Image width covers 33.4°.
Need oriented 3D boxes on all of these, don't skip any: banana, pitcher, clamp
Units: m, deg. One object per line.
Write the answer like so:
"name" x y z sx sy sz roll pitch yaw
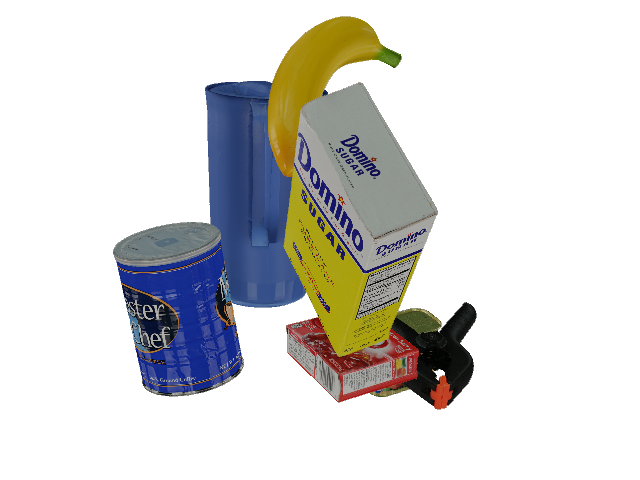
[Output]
"banana" 0.002 -0.121 0.800 0.197 0.069 0.037 -51 0 -44
"pitcher" -0.063 -0.051 1.176 0.145 0.243 0.148 16 20 40
"clamp" 0.119 0.108 1.077 0.120 0.039 0.171 -9 31 -9

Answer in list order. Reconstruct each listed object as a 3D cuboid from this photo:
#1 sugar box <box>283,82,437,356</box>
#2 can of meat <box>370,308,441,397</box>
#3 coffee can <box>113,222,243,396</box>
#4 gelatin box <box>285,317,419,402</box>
"sugar box" 0.017 -0.005 0.642 0.048 0.093 0.176 -23 -23 -13
"can of meat" 0.099 0.142 1.345 0.101 0.084 0.058 -12 29 -29
"coffee can" -0.136 0.065 1.032 0.103 0.140 0.103 -8 19 2
"gelatin box" 0.024 0.087 0.850 0.073 0.030 0.089 -13 27 -26
